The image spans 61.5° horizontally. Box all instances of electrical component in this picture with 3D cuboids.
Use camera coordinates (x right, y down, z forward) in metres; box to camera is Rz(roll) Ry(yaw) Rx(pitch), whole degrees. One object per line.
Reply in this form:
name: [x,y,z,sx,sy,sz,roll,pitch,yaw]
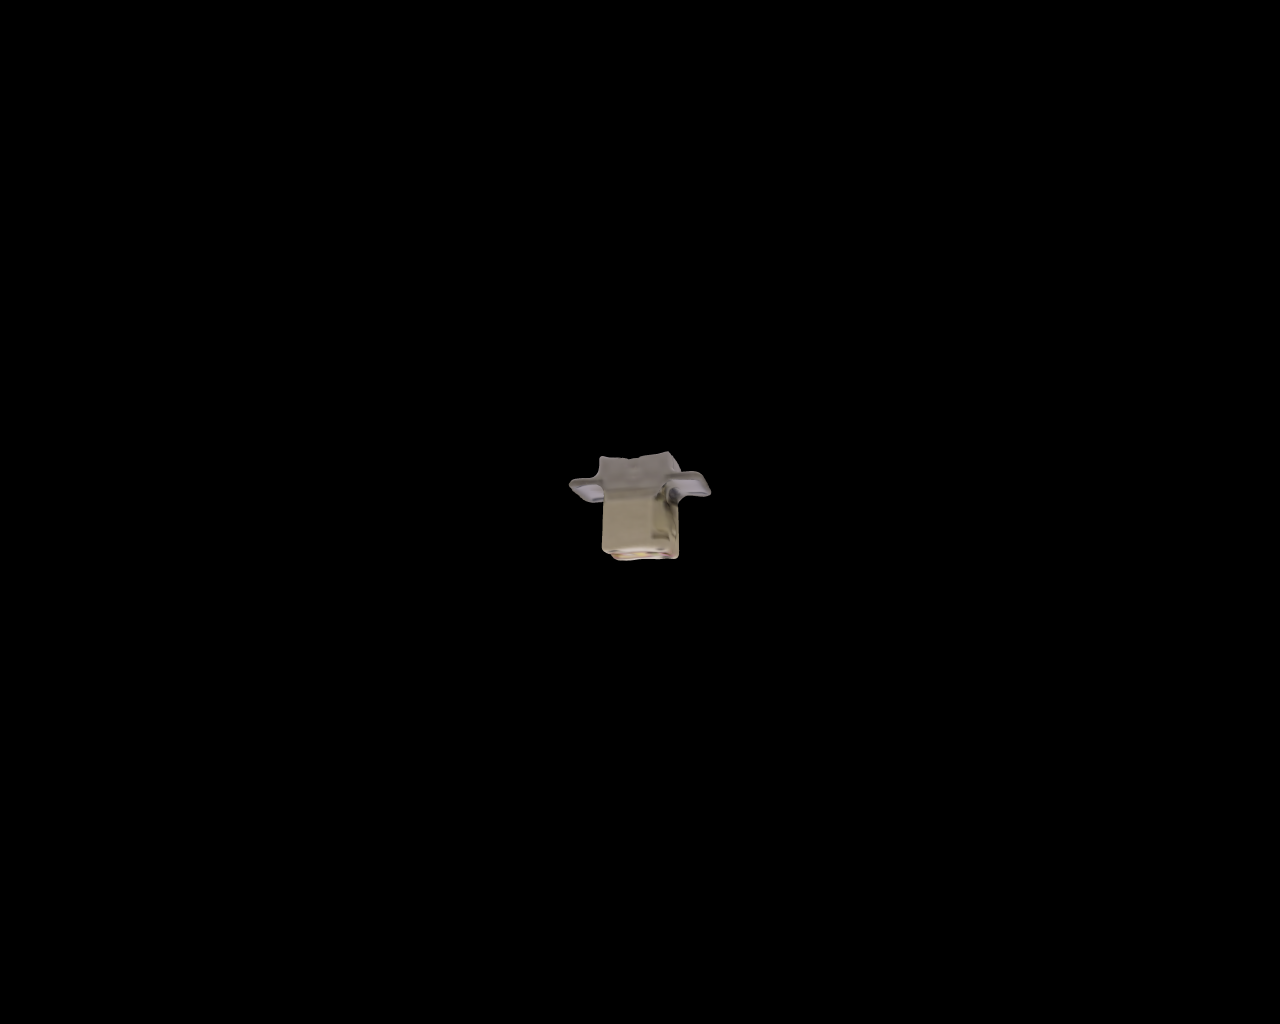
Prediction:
electrical component: [0.001,-0.003,0.650,0.081,0.064,0.042,-4,-15,14]
